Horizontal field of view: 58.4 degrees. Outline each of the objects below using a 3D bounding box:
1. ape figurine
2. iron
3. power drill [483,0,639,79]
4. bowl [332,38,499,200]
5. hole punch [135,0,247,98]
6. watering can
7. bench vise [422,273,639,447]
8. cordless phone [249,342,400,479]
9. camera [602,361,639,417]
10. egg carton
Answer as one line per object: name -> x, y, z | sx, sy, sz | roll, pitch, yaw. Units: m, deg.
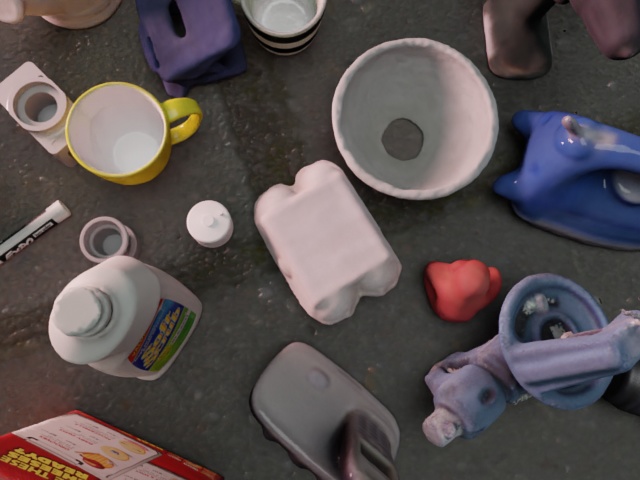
ape figurine -> 0.142, 0.043, 0.561 | 0.078, 0.092, 0.076 | 27, 80, 0
iron -> 0.316, -0.058, 0.565 | 0.258, 0.141, 0.119 | 18, 80, -1
power drill -> 0.232, -0.243, 0.553 | 0.075, 0.208, 0.230 | -3, 81, -5
bowl -> 0.092, -0.115, 0.590 | 0.167, 0.074, 0.167 | 1, 81, -4
hole punch -> -0.133, -0.215, 0.580 | 0.101, 0.091, 0.108 | -19, 83, -7
watering can -> -0.257, -0.282, 0.528 | 0.101, 0.194, 0.173 | -7, 82, -5
bench vise -> 0.192, 0.115, 0.489 | 0.121, 0.219, 0.207 | 37, 80, 2
cordless phone -> 0.008, 0.160, 0.485 | 0.147, 0.185, 0.094 | 37, 80, 2
camera -> 0.357, 0.133, 0.560 | 0.137, 0.100, 0.143 | 17, 80, -1
egg carton -> 0.005, 0.002, 0.568 | 0.107, 0.069, 0.150 | -32, 85, -8
